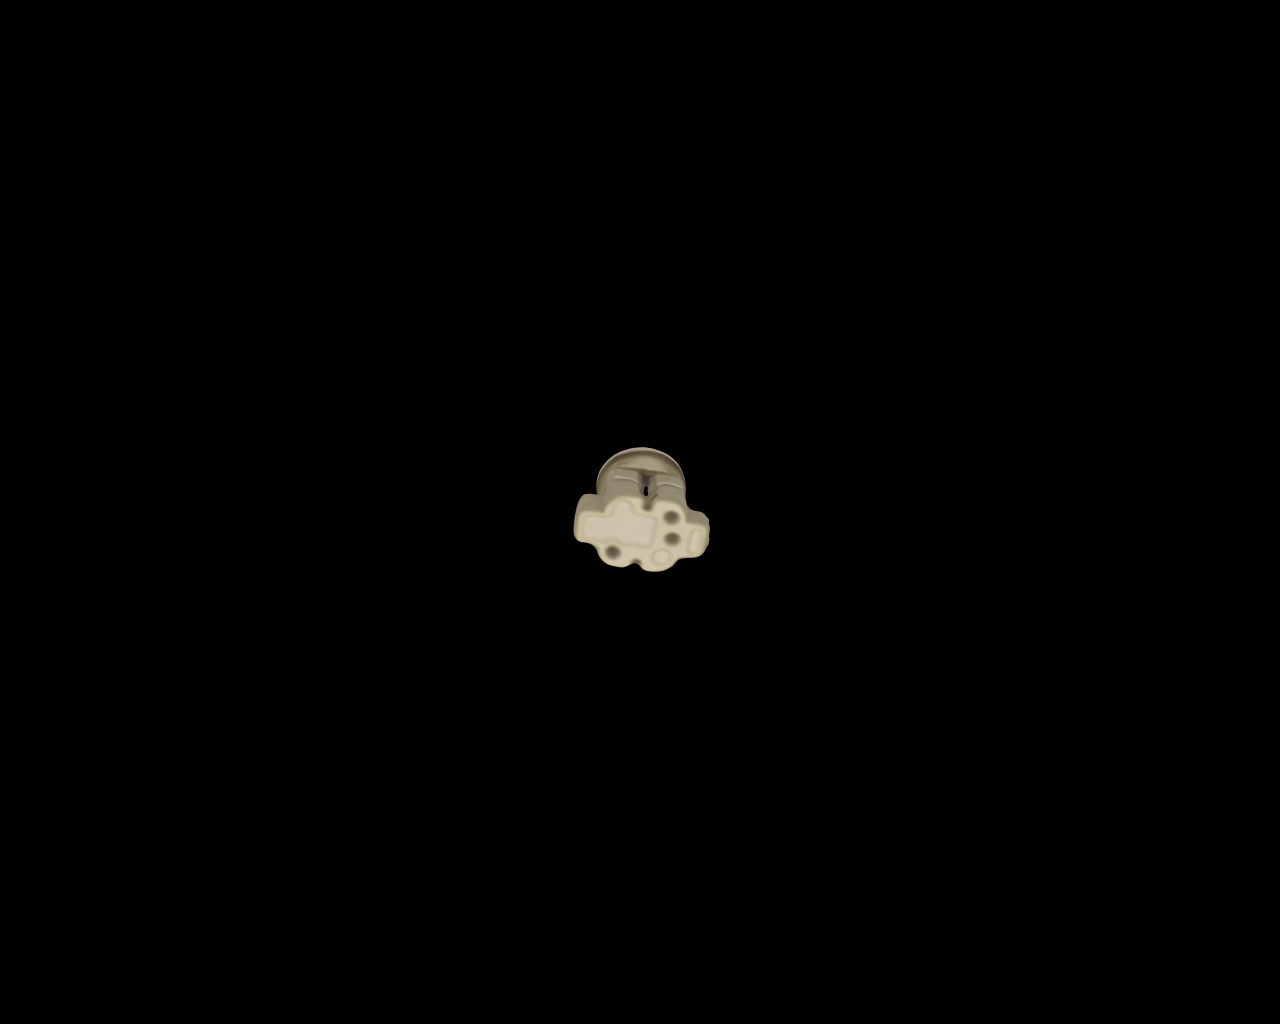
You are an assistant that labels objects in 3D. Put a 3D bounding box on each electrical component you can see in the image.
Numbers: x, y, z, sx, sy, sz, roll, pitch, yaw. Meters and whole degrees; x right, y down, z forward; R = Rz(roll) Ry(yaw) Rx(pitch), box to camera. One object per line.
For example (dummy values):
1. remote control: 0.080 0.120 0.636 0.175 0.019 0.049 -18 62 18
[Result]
1. electrical component: 0.001 -0.003 0.650 0.078 0.057 0.057 8 34 -5
